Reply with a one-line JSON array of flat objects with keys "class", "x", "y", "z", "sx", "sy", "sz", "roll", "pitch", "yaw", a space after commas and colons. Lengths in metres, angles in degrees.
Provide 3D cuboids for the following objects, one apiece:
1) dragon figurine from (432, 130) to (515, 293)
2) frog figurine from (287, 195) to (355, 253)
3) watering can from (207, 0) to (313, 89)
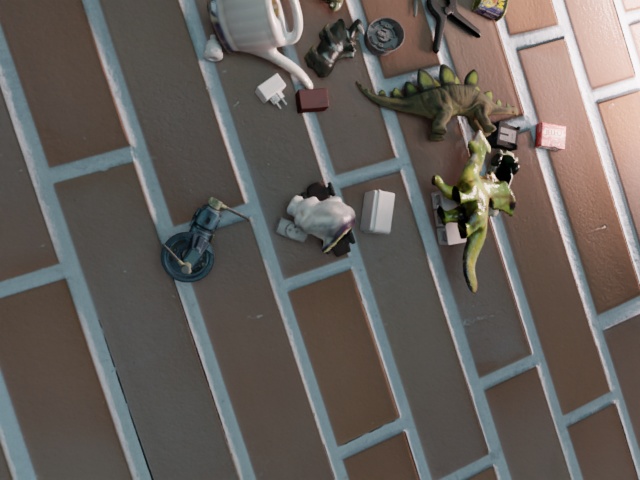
[{"class": "dragon figurine", "x": 0.439, "y": -0.086, "z": 1.376, "sx": 0.244, "sy": 0.409, "sz": 0.122, "roll": -15, "pitch": 3, "yaw": -23}, {"class": "frog figurine", "x": 0.004, "y": -0.064, "z": 1.266, "sx": 0.139, "sy": 0.160, "sz": 0.120, "roll": -40, "pitch": -7, "yaw": -29}, {"class": "watering can", "x": -0.145, "y": -0.508, "z": 1.274, "sx": 0.224, "sy": 0.106, "sz": 0.339, "roll": -2, "pitch": -44, "yaw": 15}]
